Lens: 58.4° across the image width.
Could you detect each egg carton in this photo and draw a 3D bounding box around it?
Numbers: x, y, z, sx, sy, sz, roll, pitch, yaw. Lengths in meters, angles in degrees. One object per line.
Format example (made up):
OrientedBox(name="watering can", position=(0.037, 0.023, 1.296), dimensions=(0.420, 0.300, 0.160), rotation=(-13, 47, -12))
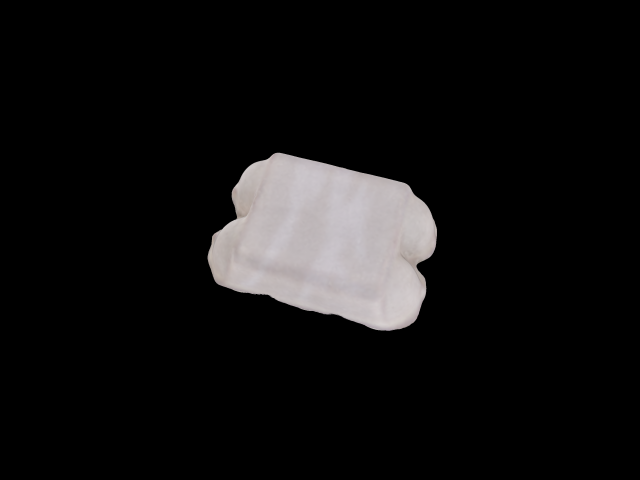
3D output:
OrientedBox(name="egg carton", position=(0.004, 0.001, 0.400), dimensions=(0.150, 0.069, 0.107), rotation=(14, 64, 7))
